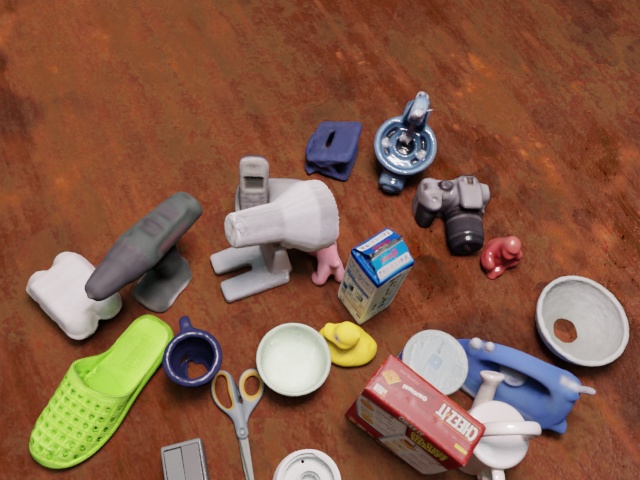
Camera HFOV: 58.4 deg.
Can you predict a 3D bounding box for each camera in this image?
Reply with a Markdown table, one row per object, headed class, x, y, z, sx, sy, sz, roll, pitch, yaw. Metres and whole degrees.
| class | x | y | z | sx | sy | sz | roll | pitch | yaw |
| --- | --- | --- | --- | --- | --- | --- | --- | --- | --- |
| camera | 0.261 | -0.050 | 1.099 | 0.143 | 0.101 | 0.137 | 2 | 63 | -6 |

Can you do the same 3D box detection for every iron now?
| class | x | y | z | sx | sy | sz | roll | pitch | yaw |
| --- | --- | --- | --- | --- | --- | --- | --- | --- | --- |
| iron | 0.313 | 0.215 | 0.949 | 0.258 | 0.141 | 0.119 | 25 | 63 | 6 |

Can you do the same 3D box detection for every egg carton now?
| class | x | y | z | sx | sy | sz | roll | pitch | yaw |
| --- | --- | --- | --- | --- | --- | --- | --- | --- | --- |
| egg carton | -0.412 | 0.092 | 0.967 | 0.150 | 0.069 | 0.107 | 40 | 66 | 13 |

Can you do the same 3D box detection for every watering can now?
| class | x | y | z | sx | sy | sz | roll | pitch | yaw |
| --- | --- | --- | --- | --- | --- | --- | --- | --- | --- |
| watering can | 0.263 | 0.291 | 0.876 | 0.101 | 0.194 | 0.172 | -15 | 66 | -13 |

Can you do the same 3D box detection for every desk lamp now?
| class | x | y | z | sx | sy | sz | roll | pitch | yaw |
| --- | --- | --- | --- | --- | --- | --- | --- | --- | --- |
| desk lamp | -0.081 | 0.001 | 0.971 | 0.203 | 0.213 | 0.118 | -20 | 67 | -16 |

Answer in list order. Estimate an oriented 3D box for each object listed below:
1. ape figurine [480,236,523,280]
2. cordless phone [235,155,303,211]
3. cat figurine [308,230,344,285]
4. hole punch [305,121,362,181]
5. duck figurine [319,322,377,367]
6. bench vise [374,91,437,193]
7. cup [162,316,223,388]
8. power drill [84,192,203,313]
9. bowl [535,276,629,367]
| class | x | y | z | sx | sy | sz | roll | pitch | yaw |
| --- | --- | --- | --- | --- | --- | --- | --- | --- | --- |
| ape figurine | 0.347 | 0.024 | 1.077 | 0.078 | 0.092 | 0.076 | 4 | 63 | -4 |
| cordless phone | -0.081 | -0.086 | 1.030 | 0.147 | 0.185 | 0.094 | -3 | 64 | -8 |
| cat figurine | 0.009 | 0.004 | 1.033 | 0.067 | 0.118 | 0.127 | -13 | 66 | -13 |
| hole punch | 0.026 | -0.186 | 1.145 | 0.101 | 0.091 | 0.109 | 17 | 63 | 2 |
| duck figurine | 0.049 | 0.169 | 0.973 | 0.104 | 0.086 | 0.077 | 17 | 63 | 2 |
| bench vise | 0.168 | -0.224 | 1.109 | 0.121 | 0.220 | 0.207 | 4 | 63 | -4 |
| cup | -0.206 | 0.189 | 0.928 | 0.092 | 0.095 | 0.117 | -15 | 66 | -13 |
| power drill | -0.273 | 0.037 | 0.932 | 0.075 | 0.208 | 0.230 | 29 | 64 | 9 |
| bowl | 0.459 | 0.155 | 1.034 | 0.167 | 0.075 | 0.167 | 3 | 63 | -5 |
